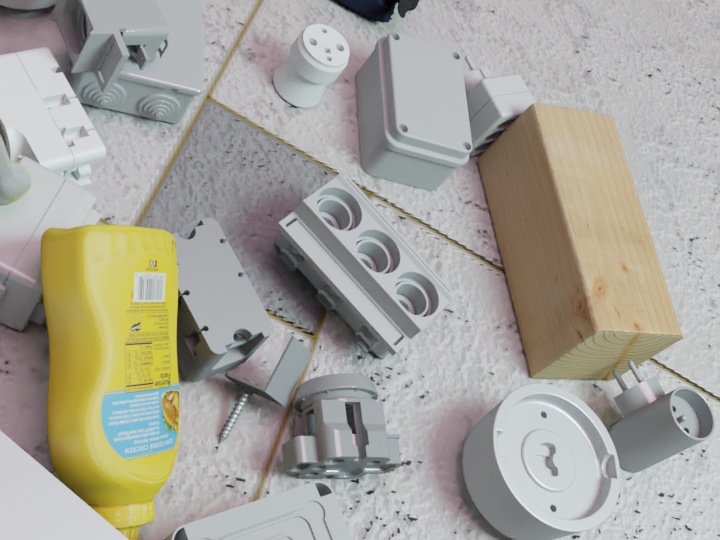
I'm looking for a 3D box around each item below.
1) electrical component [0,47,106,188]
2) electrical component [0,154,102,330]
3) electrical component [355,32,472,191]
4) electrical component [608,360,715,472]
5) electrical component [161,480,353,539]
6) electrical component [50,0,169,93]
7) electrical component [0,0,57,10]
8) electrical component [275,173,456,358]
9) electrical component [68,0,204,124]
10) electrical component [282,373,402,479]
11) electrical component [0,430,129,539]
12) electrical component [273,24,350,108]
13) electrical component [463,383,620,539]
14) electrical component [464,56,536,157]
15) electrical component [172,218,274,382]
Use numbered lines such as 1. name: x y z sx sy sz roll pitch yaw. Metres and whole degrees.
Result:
1. electrical component: -0.219 -0.095 0.712 0.056 0.050 0.089 -22 75 -38
2. electrical component: -0.208 -0.009 0.660 0.061 0.062 0.096 29 51 -13
3. electrical component: 0.044 -0.132 0.889 0.078 0.057 0.113 12 57 -25
4. electrical component: 0.225 0.109 0.840 0.044 0.077 0.079 -17 72 -37
5. electrical component: -0.062 0.180 0.637 0.113 0.057 0.078 -11 69 -35
6. electrical component: -0.167 -0.165 0.726 0.064 0.042 0.081 -12 70 -39
7. electrical component: -0.248 -0.238 0.774 0.108 0.060 0.108 15 56 -23
8. electrical component: 0.000 0.000 0.779 0.121 0.063 0.079 48 50 2
9. electrical component: -0.164 -0.160 0.786 0.100 0.048 0.099 10 58 -26
10. electrical component: -0.014 0.104 0.713 0.078 0.058 0.057 6 62 -28
11. electrical component: -0.205 0.154 0.565 0.186 0.060 0.105 41 50 -3
12. electrical component: -0.039 -0.163 0.859 0.045 0.055 0.045 15 56 -23
13. electrical component: 0.124 0.142 0.770 0.108 0.060 0.108 15 56 -23
14. electrical component: 0.104 -0.148 0.929 0.047 0.065 0.076 -15 71 -37
15. electrical component: -0.106 0.021 0.707 0.050 0.056 0.089 -20 74 -38
